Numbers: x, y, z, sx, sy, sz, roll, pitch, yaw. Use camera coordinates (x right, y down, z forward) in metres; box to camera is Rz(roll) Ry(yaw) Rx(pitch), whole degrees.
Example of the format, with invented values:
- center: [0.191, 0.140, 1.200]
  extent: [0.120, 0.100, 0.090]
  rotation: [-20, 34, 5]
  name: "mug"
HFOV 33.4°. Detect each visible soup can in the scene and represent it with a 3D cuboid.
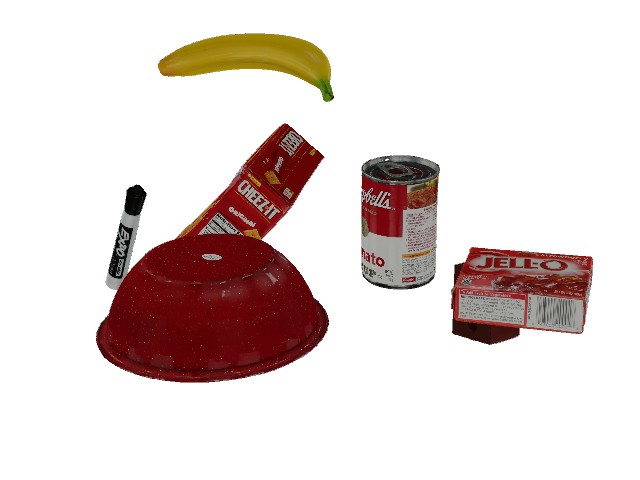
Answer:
- center: [0.070, -0.016, 0.939]
  extent: [0.068, 0.102, 0.068]
  rotation: [-1, 24, 0]
  name: "soup can"

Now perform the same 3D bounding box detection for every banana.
- center: [-0.069, -0.186, 1.098]
  extent: [0.198, 0.037, 0.069]
  rotation: [10, 44, 20]
  name: "banana"

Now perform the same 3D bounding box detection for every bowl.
- center: [-0.075, 0.036, 0.735]
  extent: [0.162, 0.055, 0.162]
  rotation: [-2, 21, 0]
  name: "bowl"

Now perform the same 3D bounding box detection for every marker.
- center: [-0.188, -0.003, 1.034]
  extent: [0.020, 0.121, 0.020]
  rotation: [14, 35, -10]
  name: "marker"

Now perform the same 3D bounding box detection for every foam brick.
- center: [0.173, 0.062, 1.108]
  extent: [0.051, 0.078, 0.053]
  rotation: [-14, 20, -42]
  name: "foam brick"

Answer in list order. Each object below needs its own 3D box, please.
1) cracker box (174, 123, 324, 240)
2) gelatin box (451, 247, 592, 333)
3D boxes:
- center: [-0.103, -0.021, 1.227]
  extent: [0.214, 0.072, 0.164]
  rotation: [-46, 7, 26]
  name: "cracker box"
- center: [0.141, 0.032, 0.741]
  extent: [0.089, 0.030, 0.073]
  rotation: [5, 23, 17]
  name: "gelatin box"
